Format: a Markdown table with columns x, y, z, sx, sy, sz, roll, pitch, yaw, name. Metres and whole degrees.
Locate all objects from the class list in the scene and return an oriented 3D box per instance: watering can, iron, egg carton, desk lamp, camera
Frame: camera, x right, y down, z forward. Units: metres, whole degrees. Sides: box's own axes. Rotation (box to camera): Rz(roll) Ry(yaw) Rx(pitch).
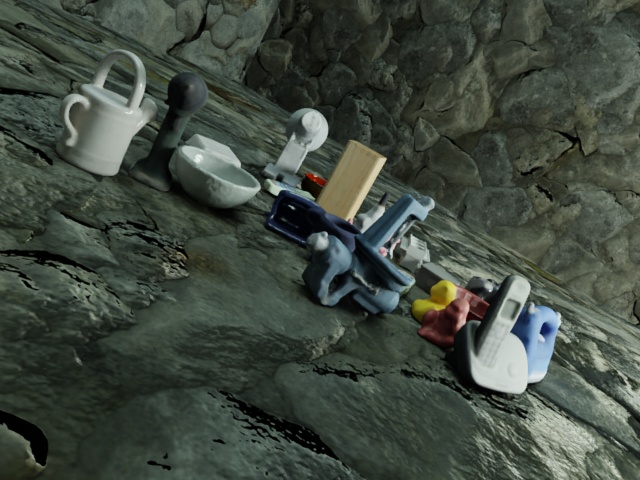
| x | y | z | sx | sy | sz | roll | pitch | yaw | name |
| --- | --- | --- | --- | --- | --- | --- | --- | --- | --- |
| -0.338 | -0.212 | 0.926 | 0.101 | 0.194 | 0.173 | 29 | 14 | -1 | watering can |
| 0.408 | 0.183 | 1.101 | 0.259 | 0.141 | 0.118 | 11 | 23 | -50 | iron |
| -0.232 | -0.168 | 1.225 | 0.108 | 0.069 | 0.150 | 19 | 17 | -33 | egg carton |
| -0.058 | -0.260 | 1.575 | 0.118 | 0.213 | 0.203 | 27 | 15 | -7 | desk lamp |
| 0.408 | 0.149 | 1.298 | 0.143 | 0.101 | 0.137 | 27 | 15 | -9 | camera |

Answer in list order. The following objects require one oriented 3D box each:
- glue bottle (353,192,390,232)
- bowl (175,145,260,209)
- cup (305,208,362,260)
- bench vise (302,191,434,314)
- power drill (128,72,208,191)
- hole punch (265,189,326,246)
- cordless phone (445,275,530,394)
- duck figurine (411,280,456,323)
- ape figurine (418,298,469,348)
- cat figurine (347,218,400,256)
| x | y | z | sx | sy | sz | roll | pitch | yaw | name |
| --- | --- | --- | --- | --- | --- | --- | --- | --- | --- |
| 0.088 | -0.017 | 1.112 | 0.078 | 0.173 | 0.037 | 18 | 18 | -38 | glue bottle |
| -0.200 | -0.105 | 1.063 | 0.167 | 0.074 | 0.167 | 27 | 15 | -7 | bowl |
| 0.010 | 0.004 | 1.049 | 0.117 | 0.095 | 0.092 | 33 | 15 | 13 | cup |
| 0.087 | 0.015 | 0.909 | 0.121 | 0.219 | 0.208 | 39 | 18 | 35 | bench vise |
| -0.256 | -0.198 | 1.001 | 0.076 | 0.208 | 0.229 | 24 | 15 | -18 | power drill |
| -0.048 | -0.054 | 1.144 | 0.109 | 0.091 | 0.101 | 27 | 15 | -7 | hole punch |
| 0.303 | 0.152 | 0.923 | 0.148 | 0.185 | 0.094 | 19 | 17 | -33 | cordless phone |
| 0.224 | 0.117 | 1.087 | 0.077 | 0.086 | 0.105 | 32 | 15 | 12 | duck figurine |
| 0.225 | 0.141 | 0.999 | 0.076 | 0.092 | 0.077 | 16 | 19 | -41 | ape figurine |
| 0.100 | 0.002 | 1.181 | 0.128 | 0.117 | 0.067 | 27 | 15 | -9 | cat figurine |
